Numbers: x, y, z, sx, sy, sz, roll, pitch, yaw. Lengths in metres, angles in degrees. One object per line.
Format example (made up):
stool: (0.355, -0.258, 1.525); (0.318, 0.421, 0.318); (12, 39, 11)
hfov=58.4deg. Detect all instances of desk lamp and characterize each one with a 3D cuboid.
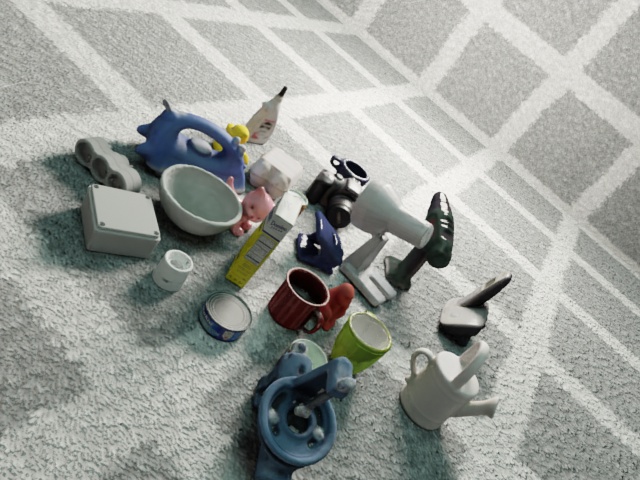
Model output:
desk lamp: (0.139, 0.000, 1.272); (0.203, 0.213, 0.118); (48, 31, 17)

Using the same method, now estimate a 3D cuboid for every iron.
iron: (-0.243, -0.191, 1.192); (0.259, 0.141, 0.118); (19, 35, -30)

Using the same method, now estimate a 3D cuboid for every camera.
camera: (0.045, -0.102, 1.423); (0.143, 0.100, 0.137); (32, 30, -11)

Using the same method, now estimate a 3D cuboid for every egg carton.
egg carton: (-0.105, -0.162, 1.375); (0.107, 0.069, 0.150); (36, 30, -3)

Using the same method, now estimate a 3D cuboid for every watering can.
watering can: (0.250, 0.260, 1.056); (0.173, 0.194, 0.101); (31, 31, -13)

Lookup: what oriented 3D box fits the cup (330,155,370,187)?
cup: (0.061, -0.163, 1.530); (0.118, 0.095, 0.092); (35, 30, -5)

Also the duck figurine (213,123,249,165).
duck figurine: (-0.197, -0.229, 1.349); (0.078, 0.086, 0.104); (-9, 54, -52)

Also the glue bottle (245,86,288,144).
glue bottle: (-0.131, -0.323, 1.462); (0.078, 0.173, 0.037); (-1, 48, -48)

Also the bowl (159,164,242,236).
bowl: (-0.237, -0.063, 1.090); (0.168, 0.074, 0.167); (27, 32, -18)

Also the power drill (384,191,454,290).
power drill: (0.245, 0.011, 1.378); (0.076, 0.208, 0.229); (28, 31, -17)

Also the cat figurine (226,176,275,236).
cat figurine: (-0.148, -0.075, 1.159); (0.128, 0.117, 0.067); (40, 30, 4)

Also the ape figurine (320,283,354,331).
ape figurine: (0.032, 0.121, 1.114); (0.078, 0.092, 0.076); (10, 40, -40)

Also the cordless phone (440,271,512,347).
cordless phone: (0.374, 0.149, 1.352); (0.094, 0.185, 0.148); (39, 30, 1)

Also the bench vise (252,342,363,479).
bench vise: (-0.030, 0.208, 0.798); (0.122, 0.219, 0.207); (16, 36, -33)

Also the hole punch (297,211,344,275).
hole punch: (0.011, 0.004, 1.251); (0.101, 0.091, 0.108); (26, 32, -21)
